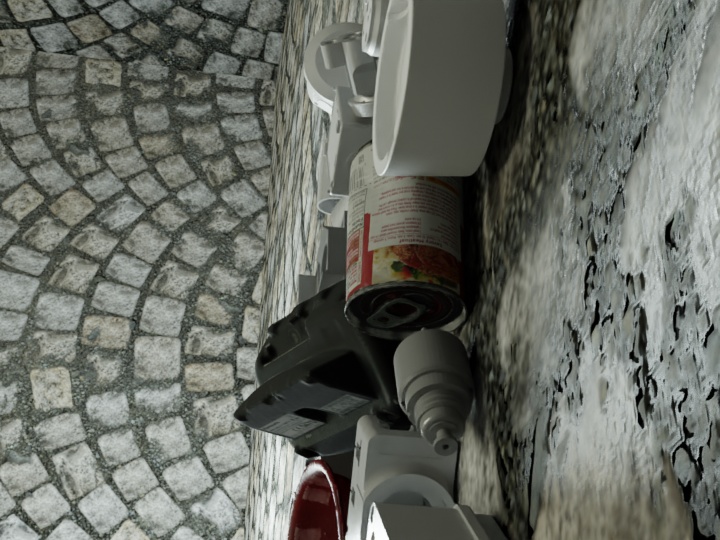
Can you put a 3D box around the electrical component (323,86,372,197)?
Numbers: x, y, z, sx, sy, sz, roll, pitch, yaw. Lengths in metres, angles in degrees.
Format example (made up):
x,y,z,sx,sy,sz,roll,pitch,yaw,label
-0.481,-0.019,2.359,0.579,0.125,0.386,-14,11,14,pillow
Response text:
x,y,z,sx,sy,sz,roll,pitch,yaw,label
0.006,-0.103,0.854,0.096,0.061,0.061,-98,15,-59,electrical component

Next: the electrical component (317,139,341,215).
x,y,z,sx,sy,sz,roll,pitch,yaw,label
-0.021,-0.102,1.119,0.043,0.043,0.081,114,160,-67,electrical component

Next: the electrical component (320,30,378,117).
x,y,z,sx,sy,sz,roll,pitch,yaw,label
0.016,-0.147,0.789,0.058,0.078,0.057,-108,4,-71,electrical component

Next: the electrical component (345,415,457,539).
x,y,z,sx,sy,sz,roll,pitch,yaw,label
0.022,0.132,0.599,0.056,0.050,0.089,-142,57,-81,electrical component

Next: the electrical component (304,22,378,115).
x,y,z,sx,sy,sz,roll,pitch,yaw,label
-0.011,-0.179,0.975,0.051,0.080,0.080,105,169,-75,electrical component

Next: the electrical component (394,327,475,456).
x,y,z,sx,sy,sz,roll,pitch,yaw,label
0.040,0.065,0.558,0.078,0.040,0.040,-96,14,-56,electrical component

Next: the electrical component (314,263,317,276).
x,y,z,sx,sy,sz,roll,pitch,yaw,label
-0.029,0.020,1.097,0.040,0.040,0.078,-93,12,-50,electrical component

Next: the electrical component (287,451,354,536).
x,y,z,sx,sy,sz,roll,pitch,yaw,label
-0.017,0.161,0.829,0.105,0.060,0.186,-144,60,-81,electrical component

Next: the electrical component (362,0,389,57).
x,y,z,sx,sy,sz,roll,pitch,yaw,label
0.032,-0.165,0.731,0.045,0.055,0.045,-174,90,-82,electrical component

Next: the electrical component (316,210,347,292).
x,y,z,sx,sy,sz,roll,pitch,yaw,label
0.000,0.000,0.812,0.042,0.064,0.081,104,169,-51,electrical component

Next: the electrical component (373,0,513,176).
x,y,z,sx,sy,sz,roll,pitch,yaw,label
0.045,-0.100,0.562,0.108,0.060,0.108,-174,90,-82,electrical component

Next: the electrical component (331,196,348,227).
x,y,z,sx,sy,sz,roll,pitch,yaw,label
0.003,-0.061,0.923,0.065,0.044,0.044,113,161,-51,electrical component

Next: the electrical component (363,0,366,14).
x,y,z,sx,sy,sz,roll,pitch,yaw,label
0.024,-0.207,0.869,0.062,0.048,0.048,94,176,-48,electrical component

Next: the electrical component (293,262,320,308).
x,y,z,sx,sy,sz,roll,pitch,yaw,label
-0.028,0.062,0.970,0.121,0.063,0.078,-93,12,-50,electrical component

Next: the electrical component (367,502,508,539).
x,y,z,sx,sy,sz,roll,pitch,yaw,label
0.032,0.167,0.478,0.078,0.057,0.113,-132,48,-80,electrical component
